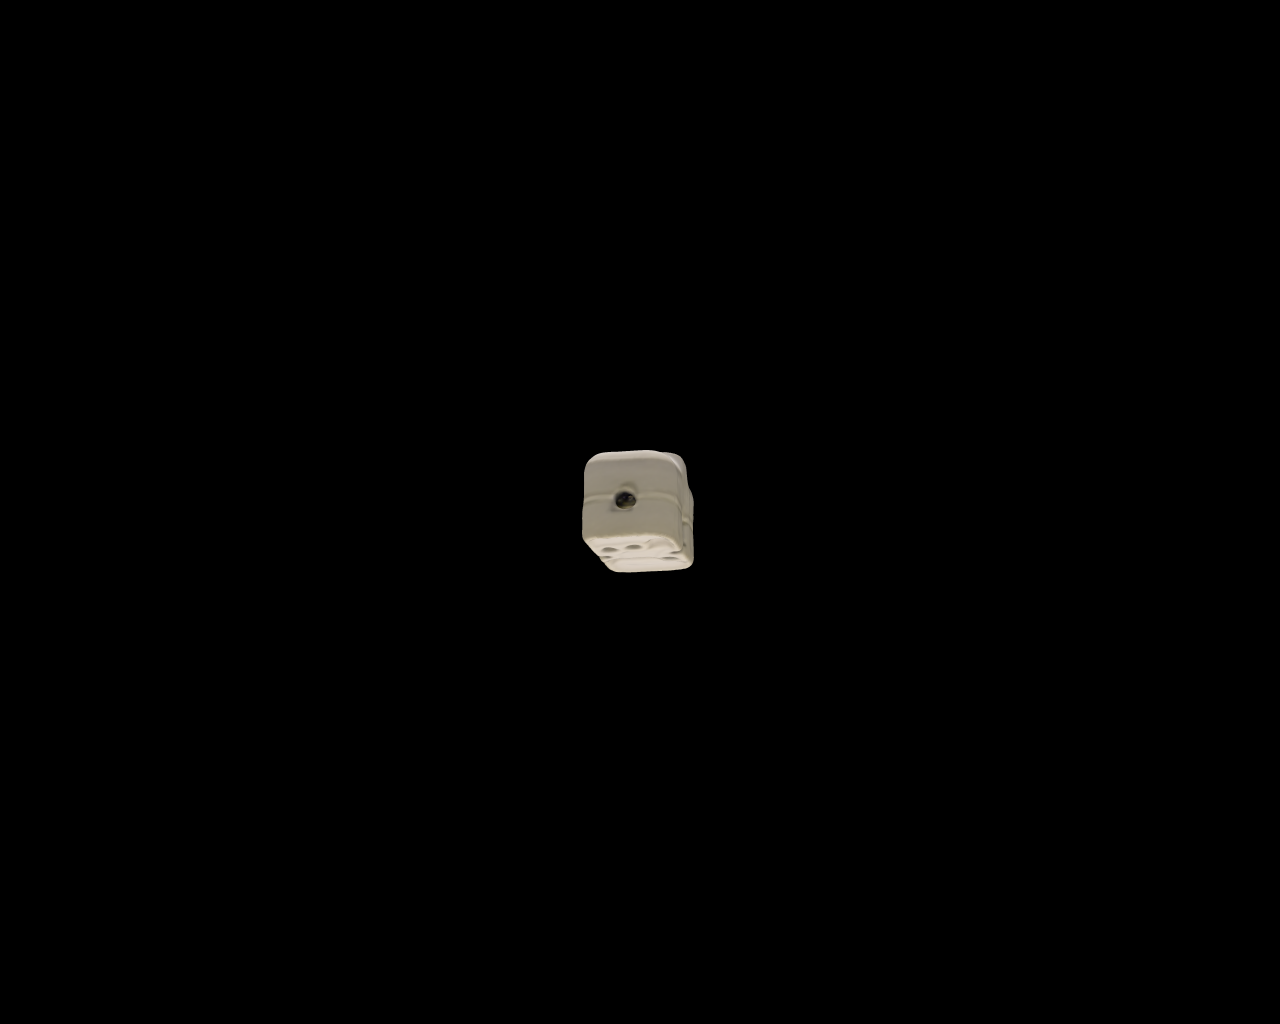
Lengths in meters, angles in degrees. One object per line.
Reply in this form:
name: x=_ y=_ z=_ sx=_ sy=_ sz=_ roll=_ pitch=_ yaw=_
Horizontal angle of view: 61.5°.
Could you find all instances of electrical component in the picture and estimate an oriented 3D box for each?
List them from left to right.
electrical component: x=0.001 y=-0.003 z=0.650 sx=0.054 sy=0.059 sz=0.095 roll=-3 pitch=-16 yaw=11
